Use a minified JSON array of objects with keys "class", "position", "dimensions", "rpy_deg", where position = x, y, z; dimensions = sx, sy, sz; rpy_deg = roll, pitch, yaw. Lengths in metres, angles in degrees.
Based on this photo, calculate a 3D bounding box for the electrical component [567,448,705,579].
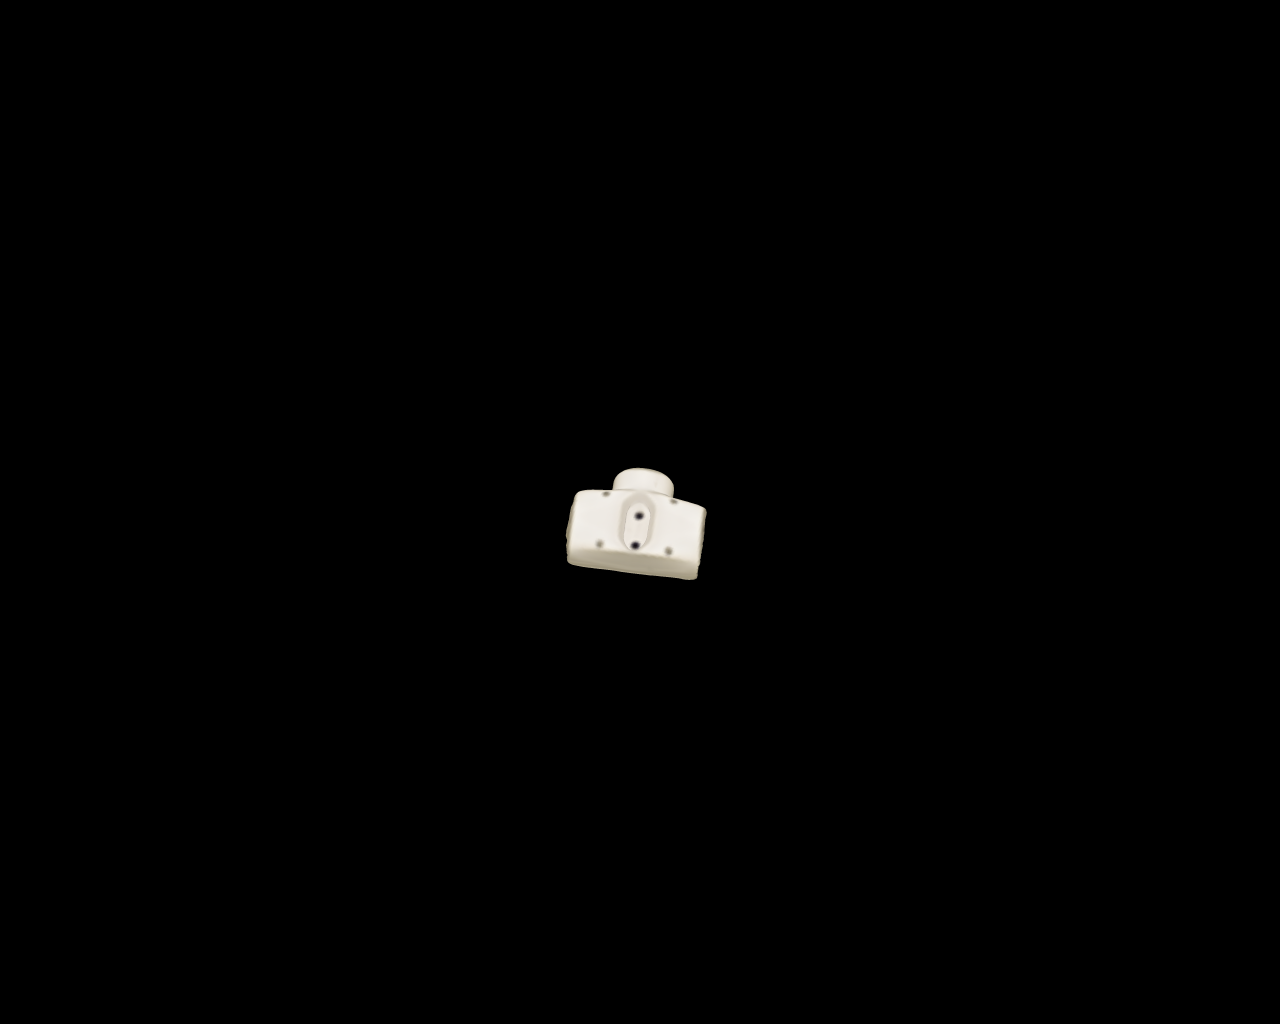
[{"class":"electrical component","position":[0.001,-0.003,0.650],"dimensions":[0.077,0.079,0.043],"rpy_deg":[8,-23,3]}]
